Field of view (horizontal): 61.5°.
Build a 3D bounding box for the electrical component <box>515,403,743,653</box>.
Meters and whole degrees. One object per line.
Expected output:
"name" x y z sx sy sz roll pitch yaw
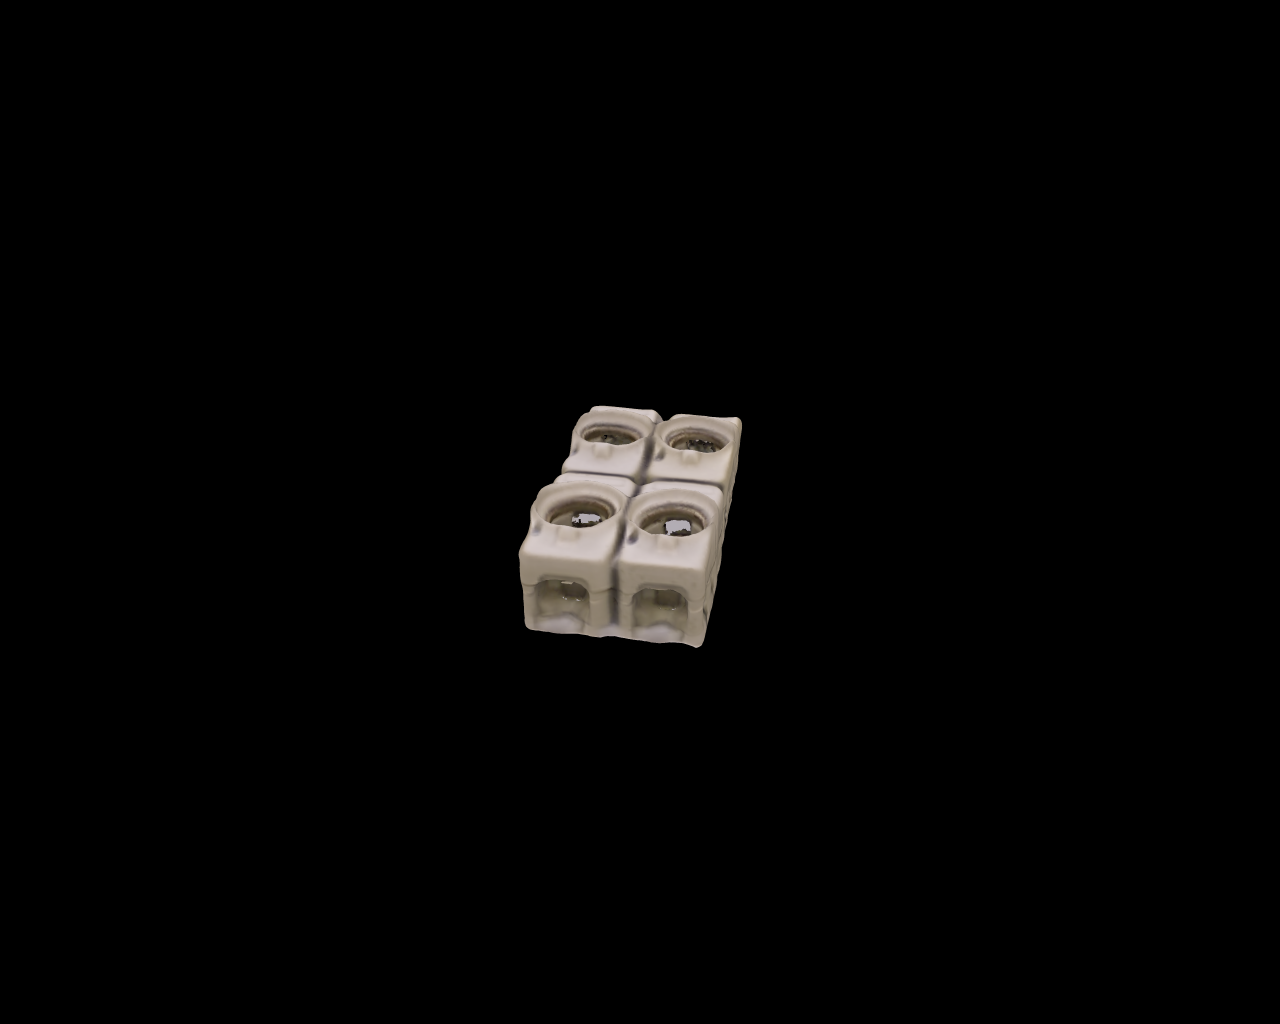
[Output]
"electrical component" 0.001 -0.003 0.650 0.105 0.060 0.186 6 33 9
